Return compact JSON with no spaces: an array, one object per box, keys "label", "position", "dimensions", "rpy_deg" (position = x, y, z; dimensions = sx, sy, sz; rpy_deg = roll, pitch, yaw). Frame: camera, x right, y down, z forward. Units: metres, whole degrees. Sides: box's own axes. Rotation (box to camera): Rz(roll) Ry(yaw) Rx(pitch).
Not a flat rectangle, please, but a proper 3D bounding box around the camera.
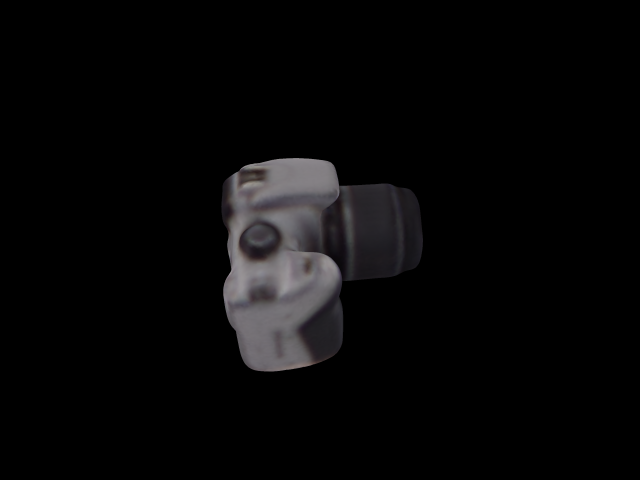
[{"label":"camera","position":[0.004,0.001,0.400],"dimensions":[0.137,0.101,0.143],"rpy_deg":[-4,46,-4]}]
